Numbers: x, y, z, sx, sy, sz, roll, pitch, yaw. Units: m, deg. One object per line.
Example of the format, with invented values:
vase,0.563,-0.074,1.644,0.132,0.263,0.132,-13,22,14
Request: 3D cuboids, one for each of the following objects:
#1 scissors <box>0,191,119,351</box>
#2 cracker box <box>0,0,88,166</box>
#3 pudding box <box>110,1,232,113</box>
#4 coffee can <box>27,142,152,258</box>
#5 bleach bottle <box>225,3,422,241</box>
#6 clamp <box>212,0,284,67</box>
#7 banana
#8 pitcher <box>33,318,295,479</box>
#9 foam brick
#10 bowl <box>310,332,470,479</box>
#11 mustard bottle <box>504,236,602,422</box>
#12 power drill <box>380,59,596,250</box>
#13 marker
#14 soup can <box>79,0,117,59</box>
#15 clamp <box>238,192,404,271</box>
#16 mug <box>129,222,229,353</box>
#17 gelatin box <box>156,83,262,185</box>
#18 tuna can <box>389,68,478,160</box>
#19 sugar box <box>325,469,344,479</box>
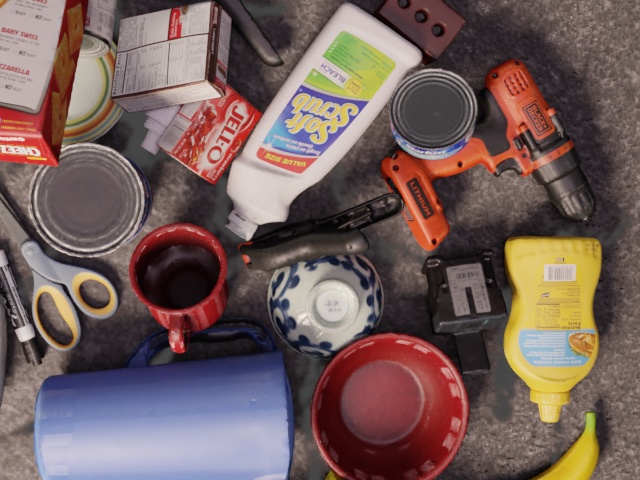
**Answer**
scissors,-0.267,0.011,1.067,0.096,0.016,0.202,-17,94,-6
cracker box,-0.296,-0.177,0.929,0.164,0.072,0.213,5,69,2
pudding box,-0.143,-0.175,1.025,0.114,0.039,0.090,-6,71,26
coffee can,-0.213,-0.038,1.008,0.102,0.140,0.103,0,92,-7
bleach bottle,-0.008,-0.107,1.067,0.102,0.068,0.251,33,91,-4
clamp,-0.107,-0.268,1.061,0.210,0.036,0.164,10,92,-4
banana,0.218,0.256,1.121,0.197,0.037,0.070,-29,76,-6
pitcher,-0.147,0.169,1.040,0.242,0.149,0.145,-3,108,-3
foam brick,0.098,-0.222,1.078,0.078,0.051,0.053,37,88,-6
bowl,0.068,0.171,1.089,0.162,0.055,0.162,0,93,-6
mustard bottle,0.239,0.092,1.102,0.096,0.058,0.191,0,92,-6
power drill,0.171,-0.066,1.090,0.187,0.057,0.184,-30,91,-7
marker,-0.303,0.069,1.064,0.020,0.020,0.121,-21,95,-5
soup can,-0.228,-0.234,1.023,0.068,0.068,0.102,6,77,-6
clamp,-0.007,0.001,1.038,0.172,0.120,0.039,-19,98,20
mug,-0.132,0.052,1.033,0.093,0.081,0.117,-2,67,0
gelatin box,-0.107,-0.110,1.051,0.089,0.030,0.073,-55,141,-1
tuna can,0.110,-0.122,1.043,0.086,0.034,0.086,-2,73,6
sugar box,0.081,0.301,1.077,0.176,0.093,0.048,29,89,-7
